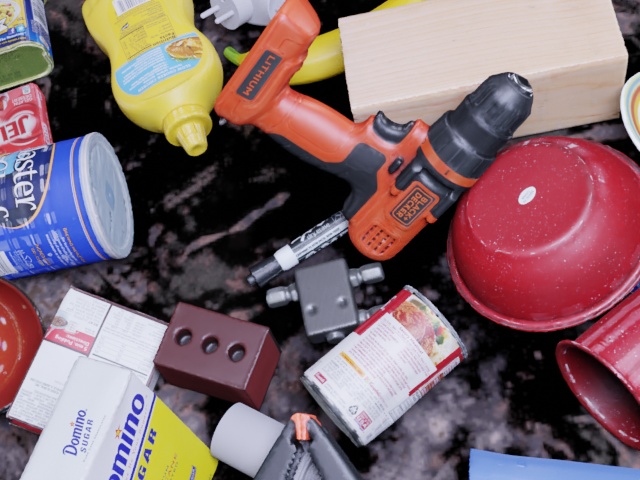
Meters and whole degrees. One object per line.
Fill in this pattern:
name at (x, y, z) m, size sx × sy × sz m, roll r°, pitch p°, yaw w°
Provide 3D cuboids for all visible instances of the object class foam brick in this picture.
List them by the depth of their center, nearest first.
foam brick at (-0.076, 0.087, 0.796) m, size 0.078 × 0.051 × 0.053 m, roll 13°, pitch 67°, yaw 18°

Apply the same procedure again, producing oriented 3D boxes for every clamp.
clamp at (-0.016, 0.222, 0.703) m, size 0.164 × 0.036 × 0.210 m, roll -11°, pitch 78°, yaw 7°

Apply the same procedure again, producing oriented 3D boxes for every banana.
banana at (0.014, -0.173, 0.917) m, size 0.198 × 0.037 × 0.069 m, roll -16°, pitch 62°, yaw 4°

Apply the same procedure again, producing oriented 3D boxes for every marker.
marker at (-0.006, 0.001, 0.843) m, size 0.121 × 0.020 × 0.020 m, roll -33°, pitch 62°, yaw -5°

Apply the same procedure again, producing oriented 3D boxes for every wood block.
wood block at (0.126, -0.135, 0.844) m, size 0.206 × 0.090 × 0.091 m, roll -10°, pitch 62°, yaw 6°

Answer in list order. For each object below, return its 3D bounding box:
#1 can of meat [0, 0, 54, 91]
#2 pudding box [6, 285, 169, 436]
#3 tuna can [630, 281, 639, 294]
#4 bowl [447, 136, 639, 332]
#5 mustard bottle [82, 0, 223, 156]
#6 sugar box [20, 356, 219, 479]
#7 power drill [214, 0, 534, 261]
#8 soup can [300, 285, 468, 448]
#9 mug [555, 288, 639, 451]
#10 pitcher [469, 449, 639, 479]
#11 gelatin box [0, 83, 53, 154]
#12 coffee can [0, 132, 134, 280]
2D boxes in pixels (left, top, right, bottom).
can of meat at (-0.299, -0.187, 0.980) m, size 0.102 × 0.057 × 0.084 m, roll -17°, pitch 64°, yaw 4°
pudding box at (-0.171, 0.102, 0.805) m, size 0.090 × 0.039 × 0.113 m, roll 21°, pitch 71°, yaw 0°
tuna can at (0.254, 0.002, 0.779) m, size 0.086 × 0.033 × 0.086 m, roll -5°, pitch 63°, yaw 10°
bowl at (0.159, -0.018, 0.774) m, size 0.162 × 0.055 × 0.162 m, roll -15°, pitch 56°, yaw 23°
mustard bottle at (-0.136, -0.151, 0.925) m, size 0.096 × 0.058 × 0.192 m, roll -25°, pitch 61°, yaw 1°
sugar box at (-0.125, 0.154, 0.702) m, size 0.048 × 0.176 × 0.093 m, roll 13°, pitch 66°, yaw 19°
power drill at (0.033, -0.091, 0.764) m, size 0.187 × 0.185 × 0.057 m, roll 37°, pitch 32°, yaw -8°
soup can at (0.045, 0.090, 0.760) m, size 0.102 × 0.068 × 0.069 m, roll -40°, pitch 63°, yaw -8°
mug at (0.227, 0.091, 0.717) m, size 0.081 × 0.093 × 0.117 m, roll -37°, pitch 93°, yaw -13°
pitcher at (0.201, 0.204, 0.631) m, size 0.243 × 0.145 × 0.149 m, roll 2°, pitch 61°, yaw 9°
gelatin box at (-0.283, -0.091, 0.942) m, size 0.089 × 0.030 × 0.073 m, roll -19°, pitch 62°, yaw 3°
coffee can at (-0.233, -0.022, 0.856) m, size 0.140 × 0.103 × 0.103 m, roll -12°, pitch 62°, yaw 6°
